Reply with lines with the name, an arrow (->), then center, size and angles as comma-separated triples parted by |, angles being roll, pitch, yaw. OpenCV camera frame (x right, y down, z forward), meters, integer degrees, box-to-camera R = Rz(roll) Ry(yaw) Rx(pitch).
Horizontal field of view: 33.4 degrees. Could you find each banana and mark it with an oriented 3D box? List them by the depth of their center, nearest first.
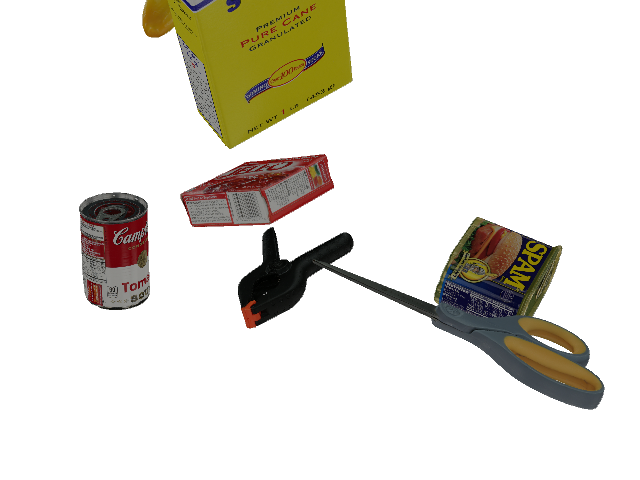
banana -> -0.104, -0.230, 1.002 | 0.197, 0.070, 0.037 | -22, -28, -47

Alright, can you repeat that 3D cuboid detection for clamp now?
clamp -> -0.034, 0.038, 1.236 | 0.120, 0.039, 0.171 | -7, 35, 25

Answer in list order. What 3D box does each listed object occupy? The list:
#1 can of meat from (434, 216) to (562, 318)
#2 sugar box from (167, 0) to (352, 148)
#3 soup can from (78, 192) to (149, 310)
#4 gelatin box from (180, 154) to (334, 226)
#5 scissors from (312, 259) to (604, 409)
can of meat -> 0.162, 0.032, 0.974 | 0.084, 0.057, 0.102 | 23, 45, 18
sugar box -> -0.035, -0.137, 0.581 | 0.093, 0.048, 0.176 | -32, -29, -14
soup can -> -0.209, 0.011, 1.086 | 0.068, 0.102, 0.068 | 2, 26, -1
gelatin box -> -0.047, -0.037, 0.785 | 0.089, 0.030, 0.073 | -1, 22, 44
scissors -> 0.098, 0.050, 0.712 | 0.202, 0.016, 0.096 | 29, 24, 18
